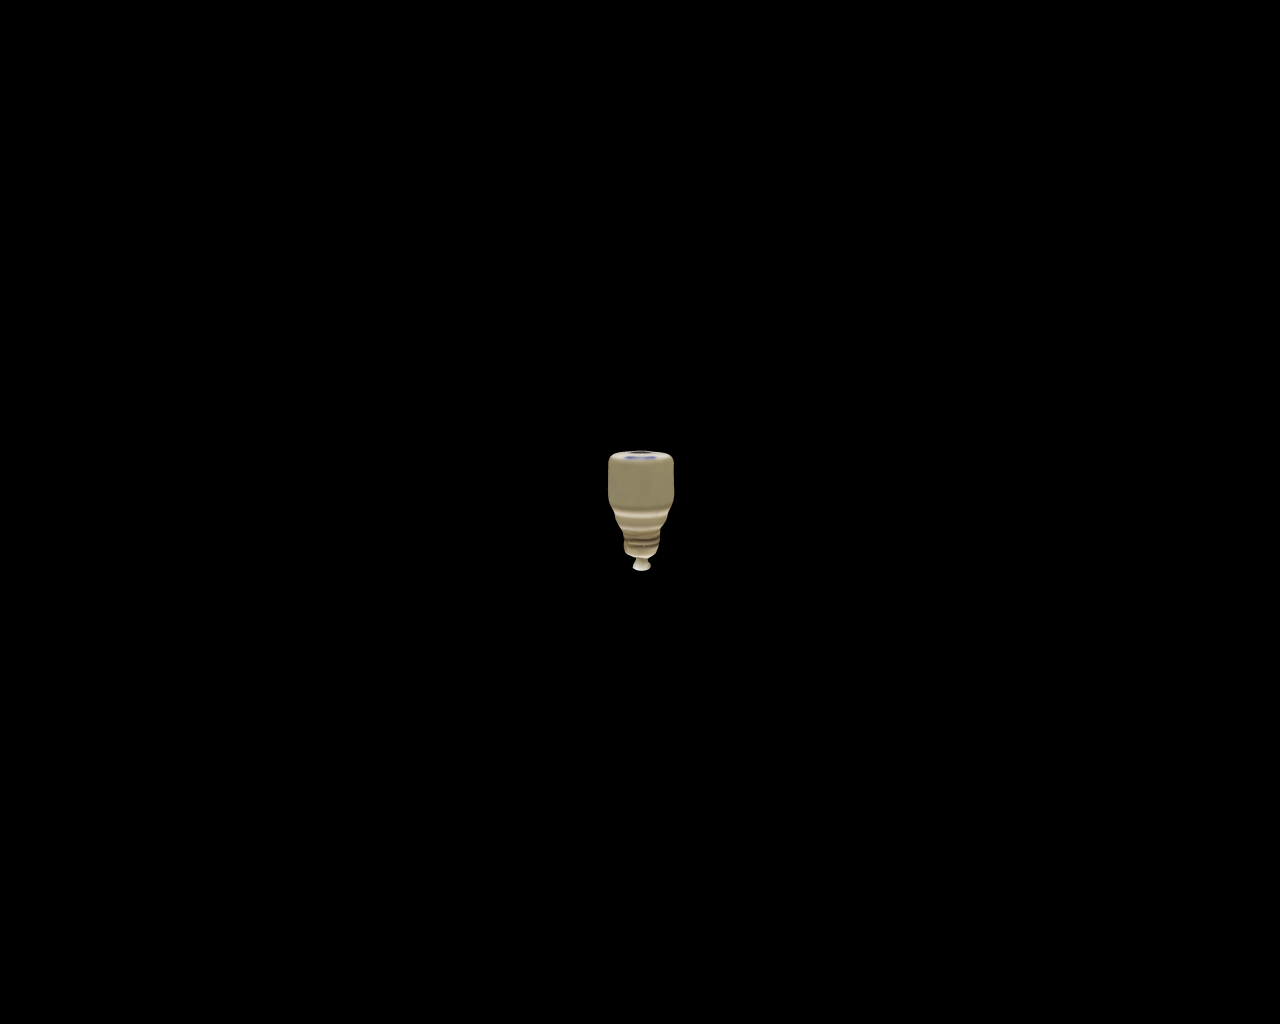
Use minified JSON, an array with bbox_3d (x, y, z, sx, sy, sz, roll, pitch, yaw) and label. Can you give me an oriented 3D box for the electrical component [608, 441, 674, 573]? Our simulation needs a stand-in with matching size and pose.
[{"bbox_3d":[0.001,-0.003,0.650,0.040,0.078,0.040,0,10,0],"label":"electrical component"}]
